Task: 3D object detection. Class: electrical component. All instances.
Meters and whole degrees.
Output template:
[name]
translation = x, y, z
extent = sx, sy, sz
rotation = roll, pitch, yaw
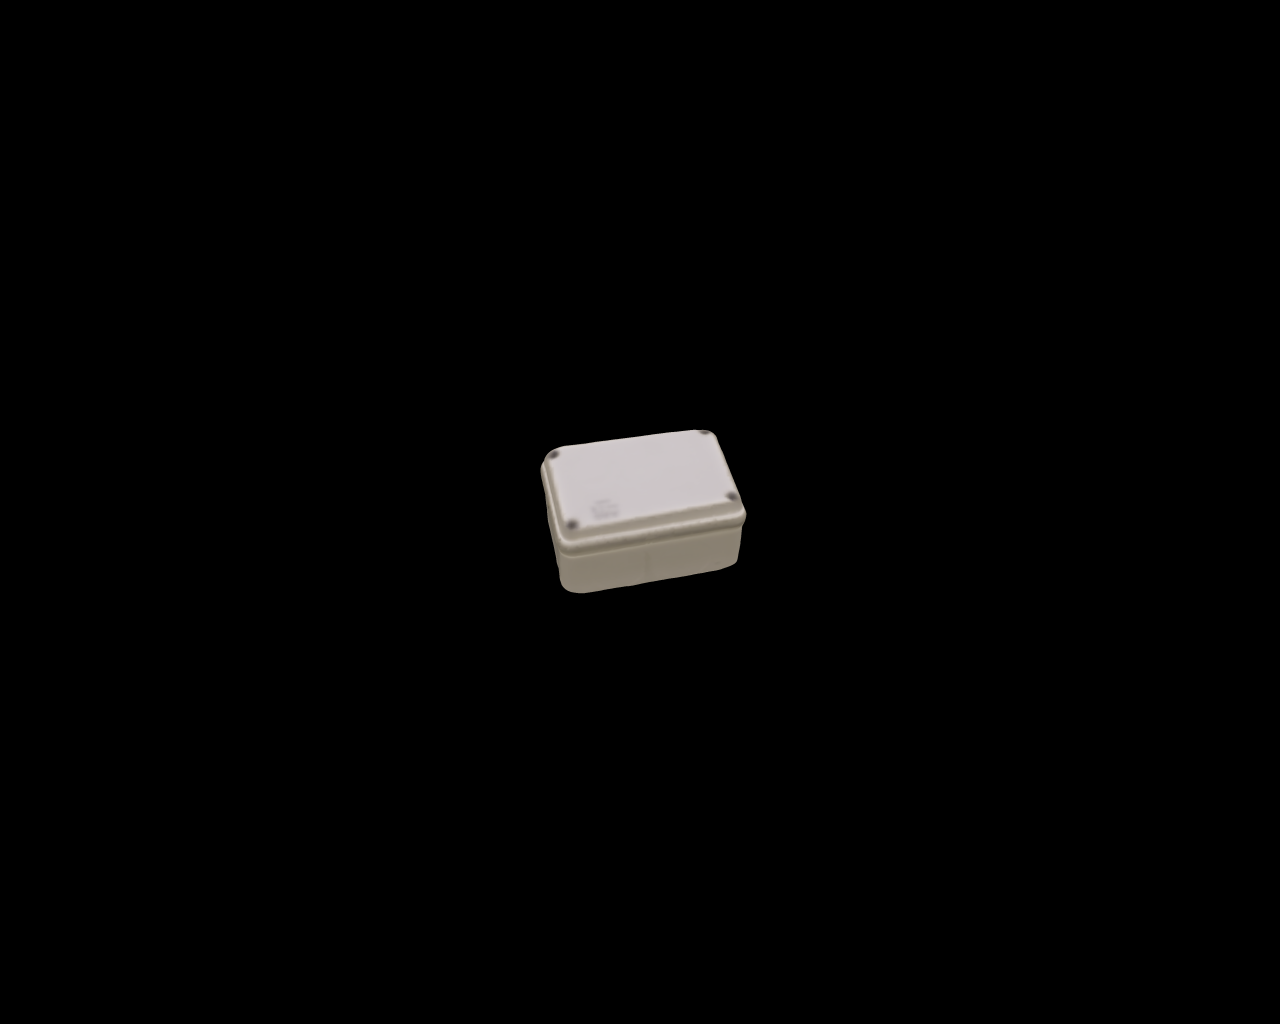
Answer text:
[electrical component]
translation = 0.001, -0.003, 0.650
extent = 0.113, 0.078, 0.057
rotation = -9, -43, -8
